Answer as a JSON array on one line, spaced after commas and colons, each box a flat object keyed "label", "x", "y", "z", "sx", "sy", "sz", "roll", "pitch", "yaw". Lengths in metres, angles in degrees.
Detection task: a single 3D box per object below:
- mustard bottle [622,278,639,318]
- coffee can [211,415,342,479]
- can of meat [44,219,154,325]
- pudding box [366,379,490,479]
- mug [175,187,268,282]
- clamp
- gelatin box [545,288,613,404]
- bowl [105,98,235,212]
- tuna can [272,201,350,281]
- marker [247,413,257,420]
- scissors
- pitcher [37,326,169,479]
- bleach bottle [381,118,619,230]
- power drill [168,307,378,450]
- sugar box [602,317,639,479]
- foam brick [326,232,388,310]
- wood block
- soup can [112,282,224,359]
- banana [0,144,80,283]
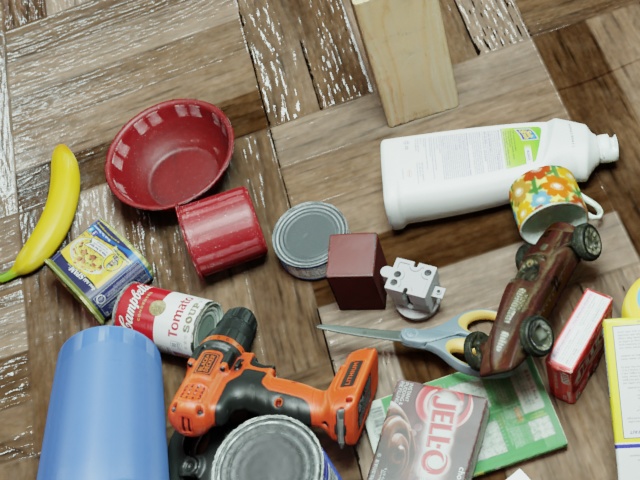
[{"label": "mustard bottle", "x": 0.346, "y": 0.062, "z": 1.023, "sx": 0.096, "sy": 0.058, "sz": 0.191, "roll": 28, "pitch": 69, "yaw": 22}, {"label": "coffee can", "x": -0.030, "y": 0.234, "z": 0.974, "sx": 0.103, "sy": 0.140, "sz": 0.103, "roll": -7, "pitch": 57, "yaw": 11}, {"label": "can of meat", "x": -0.250, "y": 0.034, "z": 1.218, "sx": 0.084, "sy": 0.057, "sz": 0.102, "roll": -42, "pitch": 57, "yaw": -14}, {"label": "pudding box", "x": 0.103, "y": 0.194, "z": 1.003, "sx": 0.090, "sy": 0.039, "sz": 0.113, "roll": 9, "pitch": 62, "yaw": 21}, {"label": "mug", "x": -0.109, "y": -0.013, "z": 1.196, "sx": 0.081, "sy": 0.093, "sz": 0.117, "roll": -19, "pitch": 19, "yaw": -2}, {"label": "clamp", "x": -0.112, "y": 0.235, "z": 1.053, "sx": 0.120, "sy": 0.039, "sz": 0.171, "roll": -2, "pitch": 60, "yaw": 26}, {"label": "gelatin box", "x": 0.249, "y": 0.102, "z": 1.018, "sx": 0.030, "sy": 0.073, "sz": 0.089, "roll": 23, "pitch": 67, "yaw": 27}, {"label": "bowl", "x": -0.172, "y": -0.090, "z": 1.273, "sx": 0.162, "sy": 0.055, "sz": 0.162, "roll": -8, "pitch": 57, "yaw": 12}, {"label": "tuna can", "x": -0.008, "y": 0.001, "z": 1.181, "sx": 0.086, "sy": 0.033, "sz": 0.086, "roll": -8, "pitch": 57, "yaw": 12}, {"label": "marker", "x": -0.070, "y": 0.223, "z": 1.066, "sx": 0.020, "sy": 0.020, "sz": 0.121, "roll": -2, "pitch": 58, "yaw": 15}, {"label": "scissors", "x": 0.106, "y": 0.089, "z": 1.082, "sx": 0.202, "sy": 0.016, "sz": 0.096, "roll": 17, "pitch": 43, "yaw": 22}, {"label": "pitcher", "x": -0.214, "y": 0.211, "z": 1.044, "sx": 0.149, "sy": 0.145, "sz": 0.243, "roll": -17, "pitch": 43, "yaw": 8}, {"label": "bleach bottle", "x": 0.195, "y": -0.077, "z": 1.156, "sx": 0.251, "sy": 0.068, "sz": 0.102, "roll": -7, "pitch": 58, "yaw": 9}, {"label": "power drill", "x": -0.039, "y": 0.135, "z": 1.069, "sx": 0.188, "sy": 0.057, "sz": 0.184, "roll": 4, "pitch": 34, "yaw": 15}, {"label": "sugar box", "x": 0.306, "y": 0.156, "z": 0.949, "sx": 0.093, "sy": 0.048, "sz": 0.176, "roll": -5, "pitch": 82, "yaw": 13}, {"label": "foam brick", "x": 0.040, "y": 0.034, "z": 1.119, "sx": 0.051, "sy": 0.078, "sz": 0.053, "roll": -1, "pitch": 59, "yaw": 14}, {"label": "wood block", "x": 0.091, "y": -0.234, "z": 1.197, "sx": 0.090, "sy": 0.206, "sz": 0.091, "roll": -17, "pitch": 55, "yaw": 5}, {"label": "soup can", "x": -0.163, "y": 0.088, "z": 1.150, "sx": 0.102, "sy": 0.068, "sz": 0.068, "roll": 12, "pitch": 62, "yaw": 22}, {"label": "banana", "x": -0.328, "y": -0.035, "z": 1.296, "sx": 0.070, "sy": 0.037, "sz": 0.197, "roll": 8, "pitch": 61, "yaw": 18}]
